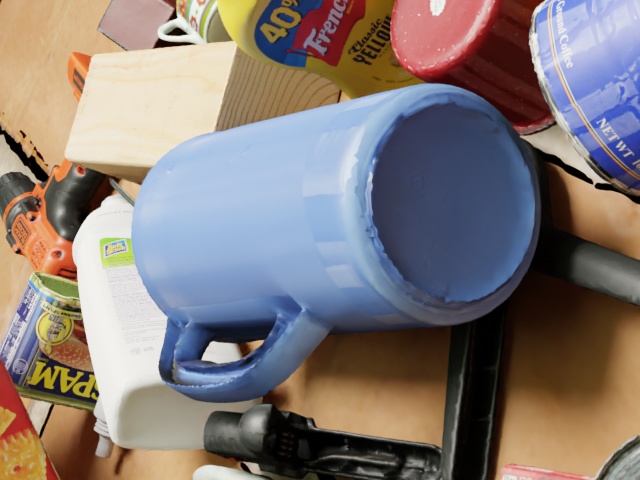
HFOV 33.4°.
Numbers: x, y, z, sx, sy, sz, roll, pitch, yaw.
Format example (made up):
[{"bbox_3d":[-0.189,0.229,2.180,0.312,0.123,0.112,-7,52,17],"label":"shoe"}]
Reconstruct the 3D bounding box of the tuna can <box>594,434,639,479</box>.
[{"bbox_3d":[0.151,0.117,0.423,0.086,0.033,0.086,-7,72,24],"label":"tuna can"}]

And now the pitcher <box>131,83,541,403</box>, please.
[{"bbox_3d":[-0.004,0.001,0.564,0.243,0.144,0.149,-7,97,61],"label":"pitcher"}]

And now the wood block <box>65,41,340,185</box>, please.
[{"bbox_3d":[-0.092,-0.084,0.777,0.206,0.090,0.090,9,83,51],"label":"wood block"}]

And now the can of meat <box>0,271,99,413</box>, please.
[{"bbox_3d":[-0.192,0.080,0.826,0.058,0.101,0.084,31,98,53],"label":"can of meat"}]

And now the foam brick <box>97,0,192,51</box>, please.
[{"bbox_3d":[-0.133,-0.177,0.865,0.051,0.078,0.053,35,107,8],"label":"foam brick"}]

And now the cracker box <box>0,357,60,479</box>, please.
[{"bbox_3d":[-0.252,0.172,0.789,0.164,0.072,0.213,12,126,52],"label":"cracker box"}]

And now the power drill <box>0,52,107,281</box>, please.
[{"bbox_3d":[-0.230,-0.071,0.969,0.185,0.057,0.188,43,112,45],"label":"power drill"}]

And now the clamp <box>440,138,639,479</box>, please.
[{"bbox_3d":[0.099,0.005,0.549,0.165,0.036,0.210,-45,43,39],"label":"clamp"}]

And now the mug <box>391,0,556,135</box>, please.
[{"bbox_3d":[0.099,-0.122,0.569,0.117,0.081,0.093,-51,41,25],"label":"mug"}]

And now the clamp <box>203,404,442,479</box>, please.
[{"bbox_3d":[-0.024,0.113,0.598,0.172,0.120,0.039,-12,57,52],"label":"clamp"}]

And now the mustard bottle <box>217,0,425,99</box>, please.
[{"bbox_3d":[0.000,-0.139,0.604,0.096,0.191,0.058,-48,44,27],"label":"mustard bottle"}]

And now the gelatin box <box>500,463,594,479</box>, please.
[{"bbox_3d":[0.112,0.151,0.482,0.073,0.030,0.089,-2,74,50],"label":"gelatin box"}]

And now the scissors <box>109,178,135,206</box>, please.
[{"bbox_3d":[-0.119,-0.014,0.746,0.016,0.096,0.202,-46,55,-5],"label":"scissors"}]

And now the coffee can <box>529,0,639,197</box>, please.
[{"bbox_3d":[0.175,-0.093,0.446,0.141,0.102,0.103,-30,54,41],"label":"coffee can"}]

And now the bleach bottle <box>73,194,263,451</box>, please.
[{"bbox_3d":[-0.120,0.043,0.770,0.251,0.102,0.068,-118,35,-52],"label":"bleach bottle"}]
